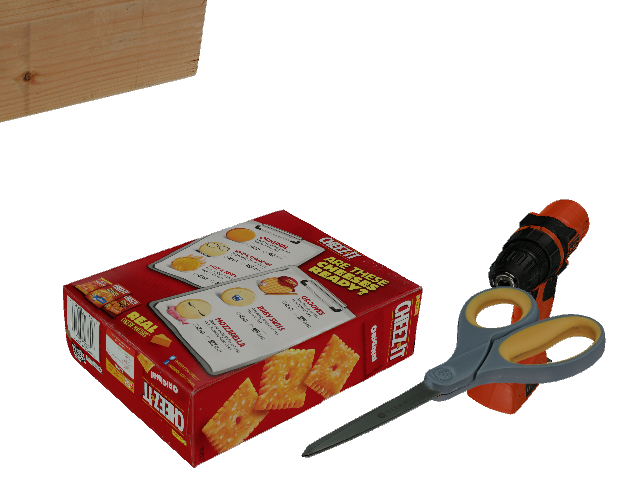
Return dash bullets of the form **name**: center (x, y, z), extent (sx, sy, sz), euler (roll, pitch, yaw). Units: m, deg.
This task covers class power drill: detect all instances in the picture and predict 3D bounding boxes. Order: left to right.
- **power drill**: center (0.191, 0.067, 1.003), extent (0.057, 0.188, 0.184), euler (24, 31, 24)

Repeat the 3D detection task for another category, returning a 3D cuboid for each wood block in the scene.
- **wood block**: center (-0.202, -0.167, 0.837), extent (0.205, 0.091, 0.090), euler (-20, 51, -34)

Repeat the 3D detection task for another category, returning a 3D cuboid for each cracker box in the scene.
- **cracker box**: center (-0.057, 0.062, 0.795), extent (0.213, 0.072, 0.164), euler (-21, 37, -38)

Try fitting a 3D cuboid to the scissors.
- **scissors**: center (0.069, 0.070, 0.624), extent (0.201, 0.016, 0.096), euler (-13, 32, -16)
